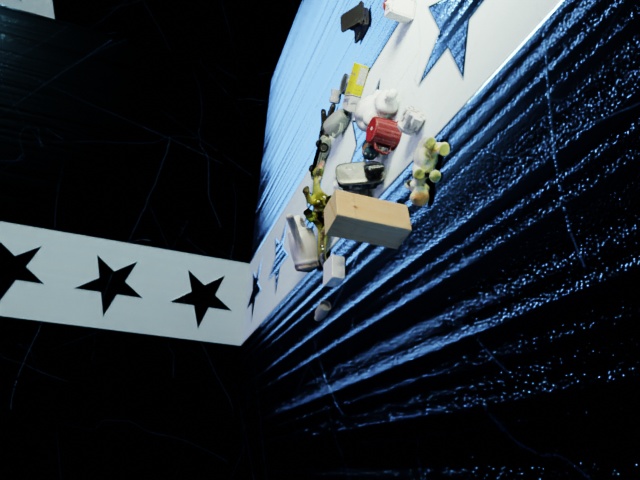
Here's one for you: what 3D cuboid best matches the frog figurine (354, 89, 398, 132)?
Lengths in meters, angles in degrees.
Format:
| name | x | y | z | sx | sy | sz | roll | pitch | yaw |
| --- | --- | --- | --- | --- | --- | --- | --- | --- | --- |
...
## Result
| name | x | y | z | sx | sy | sz | roll | pitch | yaw |
| --- | --- | --- | --- | --- | --- | --- | --- | --- | --- |
| frog figurine | 0.172 | -0.406 | 1.587 | 0.139 | 0.123 | 0.157 | -64 | 0 | -17 |

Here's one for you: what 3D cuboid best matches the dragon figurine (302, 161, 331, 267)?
| name | x | y | z | sx | sy | sz | roll | pitch | yaw |
| --- | --- | --- | --- | --- | --- | --- | --- | --- | --- |
| dragon figurine | 0.006 | -0.101 | 2.005 | 0.244 | 0.122 | 0.408 | -58 | -34 | -82 |

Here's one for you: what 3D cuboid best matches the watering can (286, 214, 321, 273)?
| name | x | y | z | sx | sy | sz | roll | pitch | yaw |
| --- | --- | --- | --- | --- | --- | --- | --- | --- | --- |
| watering can | -0.072 | 0.013 | 1.944 | 0.346 | 0.104 | 0.226 | 29 | -131 | -80 |
